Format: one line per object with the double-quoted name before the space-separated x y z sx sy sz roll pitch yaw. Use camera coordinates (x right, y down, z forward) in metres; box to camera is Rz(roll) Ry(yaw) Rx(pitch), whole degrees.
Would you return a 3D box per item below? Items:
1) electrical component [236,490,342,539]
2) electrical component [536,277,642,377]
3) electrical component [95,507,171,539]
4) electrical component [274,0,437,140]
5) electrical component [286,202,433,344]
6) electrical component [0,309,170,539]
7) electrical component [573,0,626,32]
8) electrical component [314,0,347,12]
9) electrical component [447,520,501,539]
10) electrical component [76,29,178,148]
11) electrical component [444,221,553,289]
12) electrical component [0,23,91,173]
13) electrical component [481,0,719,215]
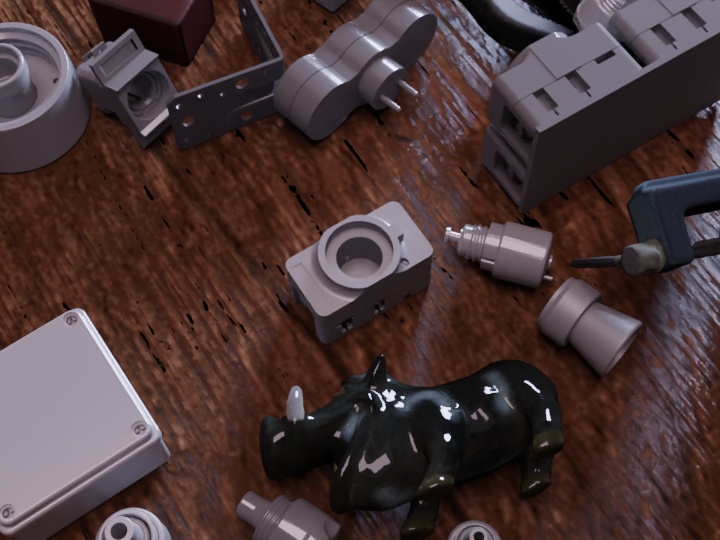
"electrical component" -0.046 0.158 0.656 0.062 0.043 0.043 29 67 15
"electrical component" 0.151 0.037 0.711 0.055 0.045 0.045 38 70 18
"electrical component" -0.138 0.163 0.644 0.043 0.062 0.043 -1 63 1
"electrical component" 0.010 -0.144 0.801 0.074 0.052 0.138 41 70 19
"electrical component" 0.000 0.000 0.727 0.089 0.055 0.050 -30 67 -13
"electrical component" -0.195 0.099 0.681 0.109 0.056 0.108 -32 67 -14
"electrical component" 0.188 -0.195 0.786 0.043 0.062 0.043 13 54 -18
"electrical component" -0.019 -0.257 0.844 0.047 0.076 0.065 37 70 17
"electrical component" 0.068 0.165 0.639 0.035 0.061 0.035 0 63 1
"electrical component" -0.171 -0.136 0.792 0.064 0.081 0.042 28 65 39
"electrical component" 0.097 -0.014 0.740 0.078 0.040 0.040 15 65 9
"electrical component" -0.261 -0.133 0.796 0.108 0.060 0.108 -1 63 1
"electrical component" 0.178 -0.130 0.760 0.186 0.105 0.060 -30 66 -13
